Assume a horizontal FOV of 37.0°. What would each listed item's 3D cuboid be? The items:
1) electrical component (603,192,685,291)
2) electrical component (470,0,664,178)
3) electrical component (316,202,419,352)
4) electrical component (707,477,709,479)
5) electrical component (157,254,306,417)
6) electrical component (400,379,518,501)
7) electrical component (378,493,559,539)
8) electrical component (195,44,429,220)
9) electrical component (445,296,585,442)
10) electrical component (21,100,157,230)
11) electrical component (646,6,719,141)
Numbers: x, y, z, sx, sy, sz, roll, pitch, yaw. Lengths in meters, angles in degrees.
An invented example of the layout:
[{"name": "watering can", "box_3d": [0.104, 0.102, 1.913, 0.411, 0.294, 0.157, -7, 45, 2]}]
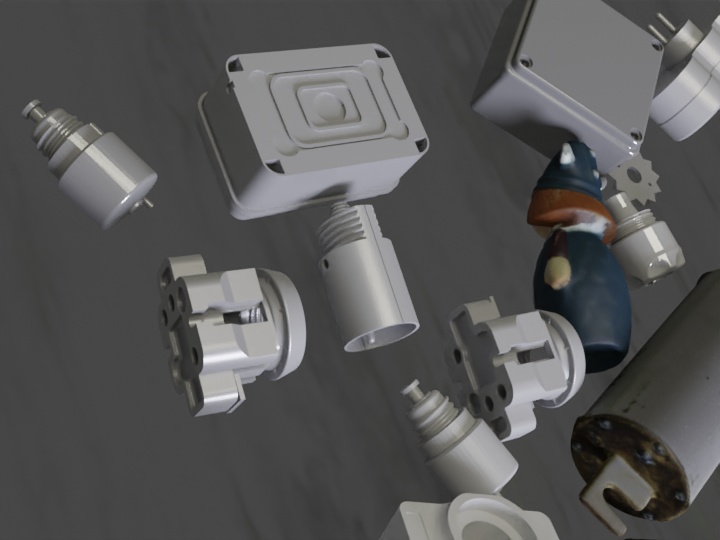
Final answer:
[{"name": "electrical component", "box_3d": [0.183, -0.021, 0.711, 0.043, 0.043, 0.062, -18, 75, -34]}, {"name": "electrical component", "box_3d": [0.144, -0.133, 0.737, 0.109, 0.056, 0.108, 30, 55, -13]}, {"name": "electrical component", "box_3d": [0.000, 0.000, 0.598, 0.043, 0.043, 0.081, -7, 70, -32]}, {"name": "electrical component", "box_3d": [0.233, 0.112, 0.756, 0.043, 0.077, 0.079, 44, 44, -38]}, {"name": "electrical component", "box_3d": [-0.064, 0.030, 0.540, 0.057, 0.058, 0.078, -7, 70, -29]}, {"name": "electrical component", "box_3d": [0.051, 0.093, 0.581, 0.040, 0.040, 0.078, -37, 87, -37]}, {"name": "electrical component", "box_3d": [0.057, 0.149, 0.536, 0.089, 0.055, 0.050, 10, 35, -25]}, {"name": "electrical component", "box_3d": [-0.028, -0.079, 0.613, 0.113, 0.057, 0.078, -13, 73, -33]}, {"name": "electrical component", "box_3d": [0.090, 0.054, 0.613, 0.057, 0.058, 0.078, -9, 71, -29]}, {"name": "electrical component", "box_3d": [-0.140, -0.056, 0.550, 0.078, 0.040, 0.040, 43, 53, -3]}, {"name": "electrical component", "box_3d": [0.247, -0.164, 0.813, 0.074, 0.052, 0.138, 43, 53, -4]}]
